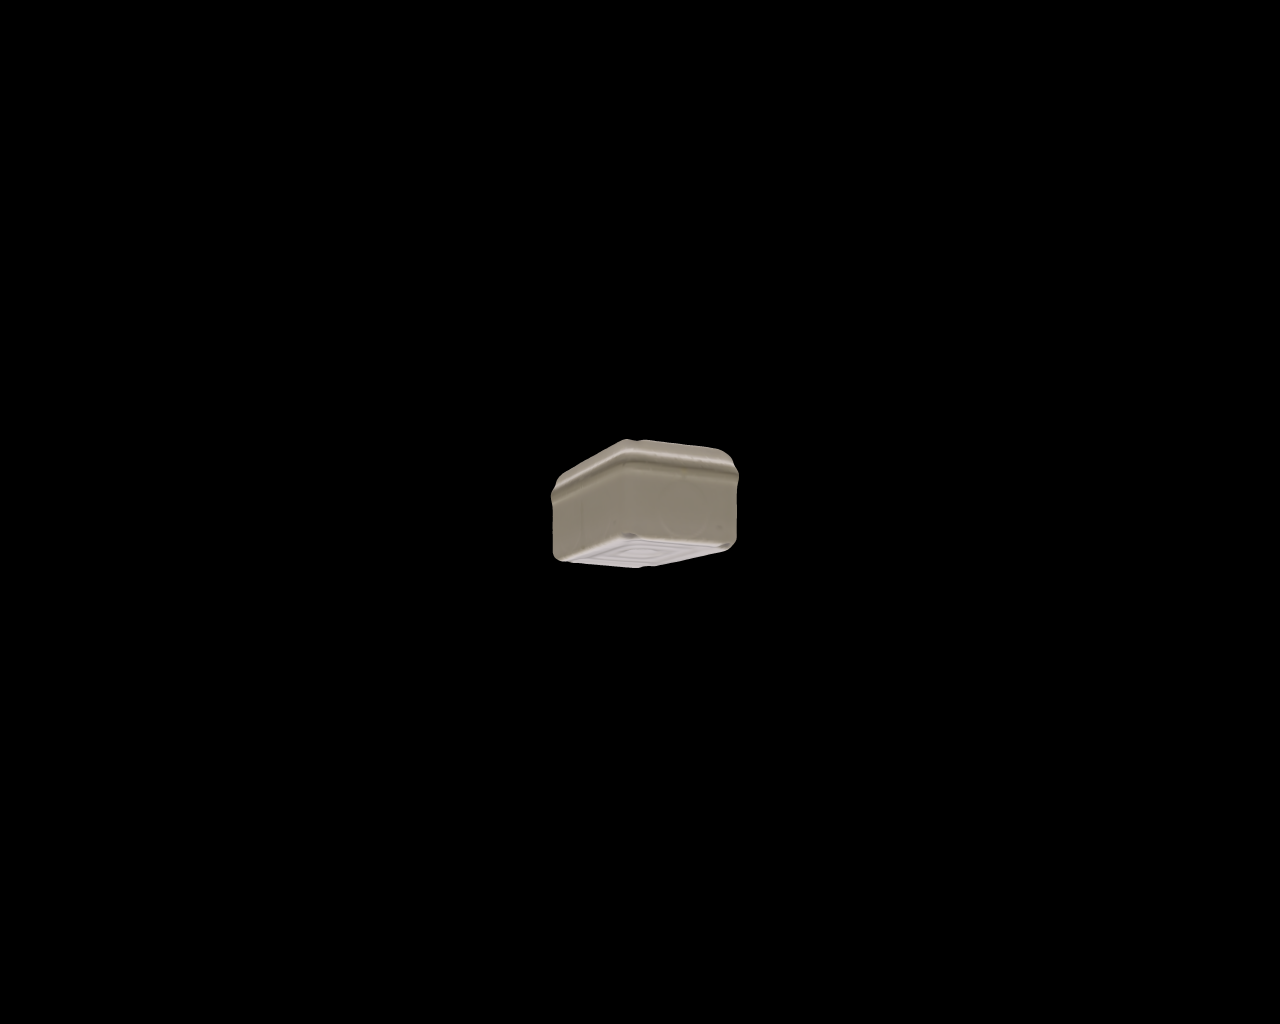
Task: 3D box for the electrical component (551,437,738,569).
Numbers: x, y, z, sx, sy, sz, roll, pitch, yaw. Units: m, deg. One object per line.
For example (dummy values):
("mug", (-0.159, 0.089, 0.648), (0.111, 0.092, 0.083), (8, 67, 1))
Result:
("electrical component", (0.001, -0.003, 0.650), (0.078, 0.057, 0.113), (6, -13, -27))
